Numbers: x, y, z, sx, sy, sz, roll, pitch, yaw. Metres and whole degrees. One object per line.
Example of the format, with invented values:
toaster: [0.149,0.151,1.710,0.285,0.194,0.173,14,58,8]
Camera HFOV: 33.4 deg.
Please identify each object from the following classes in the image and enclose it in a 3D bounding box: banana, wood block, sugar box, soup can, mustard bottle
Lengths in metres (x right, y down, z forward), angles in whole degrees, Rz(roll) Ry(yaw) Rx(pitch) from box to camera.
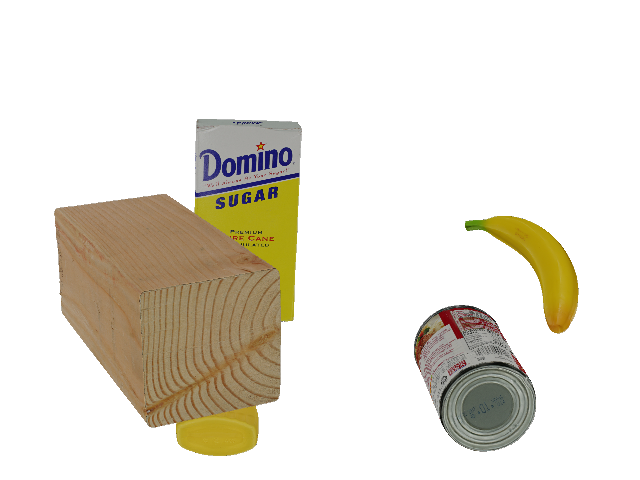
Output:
banana: [0.224,0.025,1.112,0.069,0.037,0.198,-31,38,-2]
wood block: [-0.110,0.038,0.728,0.090,0.090,0.206,-9,19,-26]
sugar box: [-0.066,-0.018,0.948,0.093,0.176,0.048,0,15,-7]
soup can: [0.108,0.096,0.758,0.068,0.068,0.102,0,19,-5]
mustard bottle: [-0.121,0.189,1.326,0.096,0.058,0.191,0,26,1]
